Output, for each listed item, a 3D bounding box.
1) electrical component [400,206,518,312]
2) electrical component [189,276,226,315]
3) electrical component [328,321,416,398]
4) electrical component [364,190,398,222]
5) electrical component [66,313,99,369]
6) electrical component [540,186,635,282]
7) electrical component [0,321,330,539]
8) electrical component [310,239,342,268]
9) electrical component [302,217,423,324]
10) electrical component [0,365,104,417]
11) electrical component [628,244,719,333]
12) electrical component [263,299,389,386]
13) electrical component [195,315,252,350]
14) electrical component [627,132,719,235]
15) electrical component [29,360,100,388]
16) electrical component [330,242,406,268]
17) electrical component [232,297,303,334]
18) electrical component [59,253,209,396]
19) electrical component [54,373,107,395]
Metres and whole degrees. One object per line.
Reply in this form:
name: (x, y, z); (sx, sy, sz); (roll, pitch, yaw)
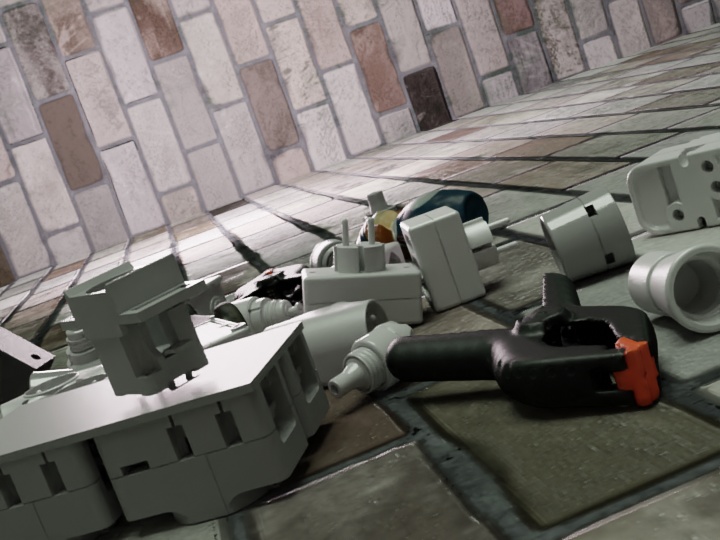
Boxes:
electrical component: (0.078, -0.015, 0.793); (0.077, 0.065, 0.047); (-20, 9, -2)
electrical component: (-0.176, 0.049, 0.995); (0.100, 0.048, 0.100); (-15, 10, 26)
electrical component: (0.007, 0.056, 0.630); (0.061, 0.035, 0.035); (-30, 14, -37)
electrical component: (0.025, -0.051, 1.120); (0.043, 0.062, 0.043); (-19, 9, 3)
electrical component: (-0.226, 0.072, 0.899); (0.040, 0.078, 0.040); (-13, 24, 6)
electrical component: (0.152, -0.022, 0.724); (0.047, 0.055, 0.055); (-23, 9, 5)
electrical component: (-0.118, 0.095, 0.578); (0.186, 0.060, 0.105); (-17, 10, 14)
electrical component: (-0.020, -0.007, 1.015); (0.043, 0.043, 0.062); (-22, 11, -16)
electrical component: (0.000, 0.000, 0.774); (0.083, 0.075, 0.047); (-3, 8, -4)
electrical component: (-0.222, 0.102, 0.801); (0.077, 0.044, 0.079); (-22, 10, -14)
electrical component: (0.167, 0.008, 0.560); (0.044, 0.044, 0.065); (-21, 5, -6)
electrical component: (-0.016, 0.044, 0.712); (0.077, 0.043, 0.079); (-16, 10, 22)
electrical component: (-0.101, 0.070, 0.683); (0.062, 0.061, 0.096); (-23, 10, -20)
electrical component: (0.248, -0.064, 0.763); (0.095, 0.053, 0.059); (-11, 13, 43)
electrical component: (-0.226, 0.095, 0.863); (0.065, 0.044, 0.044); (-15, 9, -3)
electrical component: (-0.008, 0.015, 0.852); (0.077, 0.047, 0.066); (-12, 12, 39)
electrical component: (-0.082, 0.041, 0.875); (0.078, 0.040, 0.040); (-15, 10, 23)
electrical component: (-0.112, 0.030, 0.547); (0.042, 0.063, 0.081); (-28, 14, -39)
electrical component: (-0.171, 0.097, 0.721); (0.077, 0.044, 0.079); (-27, 13, -40)
